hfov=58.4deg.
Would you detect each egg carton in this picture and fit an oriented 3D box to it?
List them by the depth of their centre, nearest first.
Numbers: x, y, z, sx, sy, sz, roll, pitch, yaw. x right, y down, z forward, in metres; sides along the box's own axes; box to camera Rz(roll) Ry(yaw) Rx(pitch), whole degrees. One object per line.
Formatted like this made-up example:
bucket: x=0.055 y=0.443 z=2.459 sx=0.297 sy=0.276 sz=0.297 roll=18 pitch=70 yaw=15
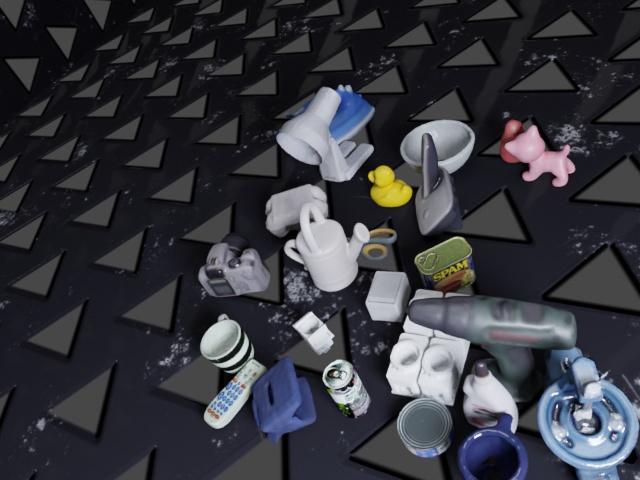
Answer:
egg carton: x=-0.055 y=-0.069 z=1.334 sx=0.150 sy=0.070 sz=0.107 roll=-18 pitch=42 yaw=8

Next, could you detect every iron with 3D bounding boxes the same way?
iron: x=0.026 y=-0.334 z=1.511 sx=0.258 sy=0.142 sz=0.118 roll=-36 pitch=43 yaw=-12

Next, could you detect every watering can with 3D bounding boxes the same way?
watering can: x=0.011 y=0.002 z=1.138 sx=0.173 sy=0.194 sz=0.100 roll=-21 pitch=42 yaw=3

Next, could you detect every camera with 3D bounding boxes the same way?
camera: x=-0.187 y=0.042 z=1.259 sx=0.143 sy=0.101 sz=0.137 roll=-8 pitch=45 yaw=18

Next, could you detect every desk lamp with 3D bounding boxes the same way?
desk lamp: x=0.011 y=-0.241 z=1.370 sx=0.117 sy=0.214 sz=0.203 roll=17 pitch=56 yaw=36

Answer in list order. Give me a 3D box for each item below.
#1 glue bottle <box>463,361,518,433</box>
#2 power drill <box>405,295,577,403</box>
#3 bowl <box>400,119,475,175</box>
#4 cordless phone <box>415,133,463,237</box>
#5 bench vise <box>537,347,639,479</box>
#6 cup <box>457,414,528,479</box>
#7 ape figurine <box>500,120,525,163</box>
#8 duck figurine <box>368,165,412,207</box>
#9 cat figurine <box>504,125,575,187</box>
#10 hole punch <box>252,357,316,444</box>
glue bottle: x=0.239 y=0.223 z=0.825 sx=0.077 sy=0.173 sz=0.037 roll=5 pitch=50 yaw=29
power drill: x=0.258 y=0.158 z=0.855 sx=0.229 sy=0.209 sz=0.075 roll=-4 pitch=46 yaw=21
bowl: x=0.271 y=-0.197 z=1.310 sx=0.167 sy=0.075 sz=0.167 roll=-13 pitch=43 yaw=13
cordless phone: x=0.227 y=-0.111 z=1.160 sx=0.094 sy=0.185 sz=0.147 roll=-14 pitch=43 yaw=11
bench vise: x=0.333 y=0.203 z=0.766 sx=0.121 sy=0.220 sz=0.207 roll=-25 pitch=42 yaw=0
cup: x=0.246 y=0.309 z=0.793 sx=0.091 sy=0.095 sz=0.118 roll=9 pitch=52 yaw=32
ape figurine: x=0.426 y=-0.221 z=1.249 sx=0.076 sy=0.092 sz=0.077 roll=-23 pitch=42 yaw=1
duck figurine: x=0.153 y=-0.127 z=1.285 sx=0.104 sy=0.086 sz=0.078 roll=17 pitch=56 yaw=37
cat figurine: x=0.451 y=-0.179 z=1.176 sx=0.127 sy=0.118 sz=0.067 roll=14 pitch=54 yaw=35
hole punch: x=-0.070 y=0.272 z=0.979 sx=0.101 sy=0.091 sz=0.108 roll=-23 pitch=42 yaw=2
